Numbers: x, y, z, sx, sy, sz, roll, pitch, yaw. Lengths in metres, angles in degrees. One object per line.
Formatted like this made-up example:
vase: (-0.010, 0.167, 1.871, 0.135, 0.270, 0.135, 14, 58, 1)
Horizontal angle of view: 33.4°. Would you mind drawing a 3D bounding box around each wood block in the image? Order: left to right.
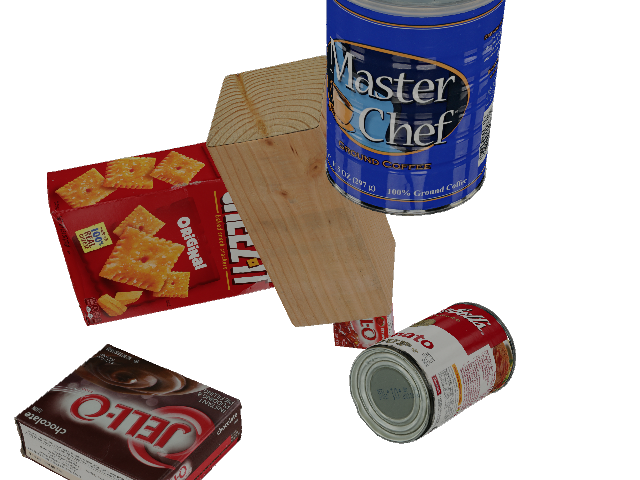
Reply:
wood block: (-0.009, -0.033, 0.865, 0.090, 0.090, 0.206, -9, -47, 17)

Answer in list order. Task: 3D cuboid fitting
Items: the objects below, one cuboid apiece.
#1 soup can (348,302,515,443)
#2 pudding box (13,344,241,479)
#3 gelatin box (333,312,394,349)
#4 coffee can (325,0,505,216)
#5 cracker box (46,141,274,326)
soup can: (0.075, 0.087, 0.714, 0.069, 0.068, 0.102, 0, 13, 42)
pudding box: (-0.120, 0.119, 0.674, 0.114, 0.039, 0.089, 17, 34, 26)
gelatin box: (0.052, 0.092, 1.324, 0.073, 0.089, 0.030, 4, 29, 20)
coffee can: (0.053, -0.100, 0.630, 0.103, 0.140, 0.103, 0, 40, 0)
cracker box: (-0.147, -0.008, 1.058, 0.213, 0.164, 0.072, -11, 45, -8)
